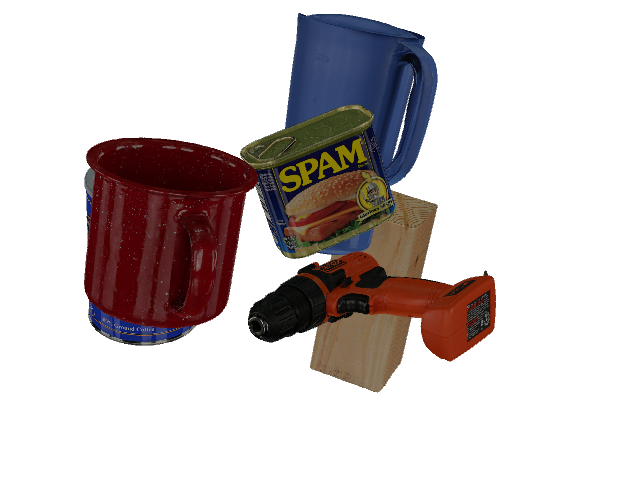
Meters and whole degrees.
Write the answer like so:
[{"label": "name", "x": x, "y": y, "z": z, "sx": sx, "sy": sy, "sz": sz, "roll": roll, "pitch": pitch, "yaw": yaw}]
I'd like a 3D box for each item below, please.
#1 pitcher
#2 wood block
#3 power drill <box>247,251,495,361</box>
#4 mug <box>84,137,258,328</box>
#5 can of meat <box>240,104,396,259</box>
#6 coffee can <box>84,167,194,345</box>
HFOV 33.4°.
[{"label": "pitcher", "x": 0.029, "y": -0.109, "z": 1.116, "sx": 0.145, "sy": 0.243, "sz": 0.149, "roll": 9, "pitch": 16, "yaw": -3}, {"label": "wood block", "x": 0.060, "y": 0.053, "z": 1.211, "sx": 0.090, "sy": 0.206, "sz": 0.090, "roll": 18, "pitch": 24, "yaw": 16}, {"label": "power drill", "x": 0.051, "y": 0.060, "z": 0.972, "sx": 0.188, "sy": 0.057, "sz": 0.184, "roll": 10, "pitch": 22, "yaw": 33}, {"label": "mug", "x": -0.081, "y": 0.001, "z": 0.579, "sx": 0.093, "sy": 0.081, "sz": 0.117, "roll": -1, "pitch": 23, "yaw": -28}, {"label": "can of meat", "x": 0.001, "y": -0.044, "z": 0.814, "sx": 0.102, "sy": 0.084, "sz": 0.057, "roll": -23, "pitch": 25, "yaw": -10}, {"label": "coffee can", "x": -0.154, "y": 0.006, "z": 0.940, "sx": 0.103, "sy": 0.140, "sz": 0.103, "roll": 4, "pitch": 31, "yaw": -3}]
